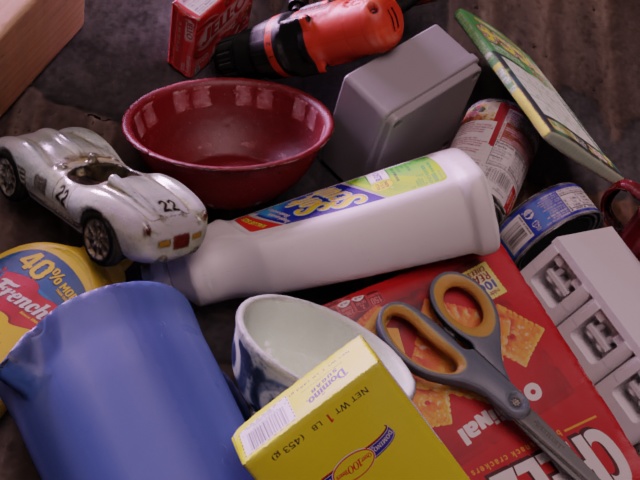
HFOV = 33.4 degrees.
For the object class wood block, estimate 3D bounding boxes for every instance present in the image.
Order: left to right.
[{"bbox_3d":[-0.277,-0.153,0.831,0.091,0.090,0.205,26,56,5],"label":"wood block"}]

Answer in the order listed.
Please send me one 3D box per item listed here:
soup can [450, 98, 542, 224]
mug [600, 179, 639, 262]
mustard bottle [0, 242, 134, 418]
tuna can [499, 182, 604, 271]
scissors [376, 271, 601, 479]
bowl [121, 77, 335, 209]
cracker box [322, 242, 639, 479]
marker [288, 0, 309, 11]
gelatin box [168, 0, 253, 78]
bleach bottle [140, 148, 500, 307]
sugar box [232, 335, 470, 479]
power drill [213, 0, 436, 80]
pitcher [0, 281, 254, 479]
[{"bbox_3d":[0.135,-0.058,0.875,0.068,0.069,0.102,26,56,4],"label":"soup can"},{"bbox_3d":[0.276,-0.001,0.861,0.117,0.082,0.093,40,58,14],"label":"mug"},{"bbox_3d":[-0.204,0.055,0.730,0.096,0.058,0.191,41,57,20],"label":"mustard bottle"},{"bbox_3d":[0.178,-0.006,0.840,0.086,0.086,0.034,-20,62,-24],"label":"tuna can"},{"bbox_3d":[0.132,0.093,0.720,0.202,0.016,0.096,32,57,6],"label":"scissors"},{"bbox_3d":[-0.070,-0.069,0.823,0.162,0.055,0.162,2,31,-1],"label":"bowl"},{"bbox_3d":[0.105,0.120,0.750,0.164,0.072,0.214,-19,64,-22],"label":"cracker box"},{"bbox_3d":[-0.011,-0.255,1.000,0.020,0.020,0.121,14,56,-4],"label":"marker"},{"bbox_3d":[-0.091,-0.191,0.907,0.030,0.073,0.089,34,56,10],"label":"gelatin box"},{"bbox_3d":[-0.005,0.001,0.773,0.251,0.068,0.102,-16,20,-2],"label":"bleach bottle"},{"bbox_3d":[0.039,0.149,0.604,0.093,0.048,0.176,-37,110,0],"label":"sugar box"},{"bbox_3d":[0.020,-0.192,0.910,0.185,0.057,0.187,-3,29,38],"label":"power drill"},{"bbox_3d":[-0.082,0.154,0.637,0.149,0.145,0.243,-22,57,-18],"label":"pitcher"}]
